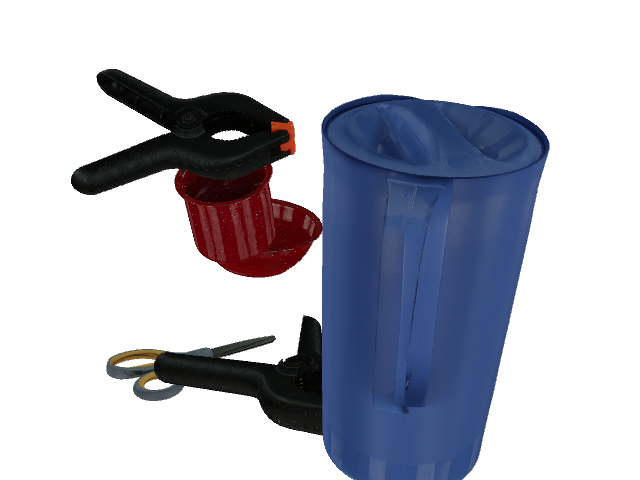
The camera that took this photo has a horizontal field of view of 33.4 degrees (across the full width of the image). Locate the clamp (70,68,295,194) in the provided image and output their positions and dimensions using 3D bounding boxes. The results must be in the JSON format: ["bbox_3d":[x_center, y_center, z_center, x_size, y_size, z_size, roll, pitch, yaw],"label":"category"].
[{"bbox_3d":[-0.107,-0.091,0.833,0.171,0.120,0.039,-3,-29,-4],"label":"clamp"}]

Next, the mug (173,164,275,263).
[{"bbox_3d":[-0.096,-0.037,1.034,0.117,0.081,0.093,28,52,34],"label":"mug"}]

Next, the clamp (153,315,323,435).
[{"bbox_3d":[-0.014,0.111,0.876,0.164,0.036,0.210,-17,23,-39],"label":"clamp"}]

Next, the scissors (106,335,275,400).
[{"bbox_3d":[-0.129,0.137,1.160,0.201,0.016,0.096,-3,27,-22],"label":"scissors"}]

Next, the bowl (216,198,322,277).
[{"bbox_3d":[-0.080,0.001,1.321,0.162,0.055,0.162,4,25,-2],"label":"bowl"}]

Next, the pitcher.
[{"bbox_3d":[0.058,0.042,0.668,0.149,0.243,0.145,-14,32,-30],"label":"pitcher"}]
